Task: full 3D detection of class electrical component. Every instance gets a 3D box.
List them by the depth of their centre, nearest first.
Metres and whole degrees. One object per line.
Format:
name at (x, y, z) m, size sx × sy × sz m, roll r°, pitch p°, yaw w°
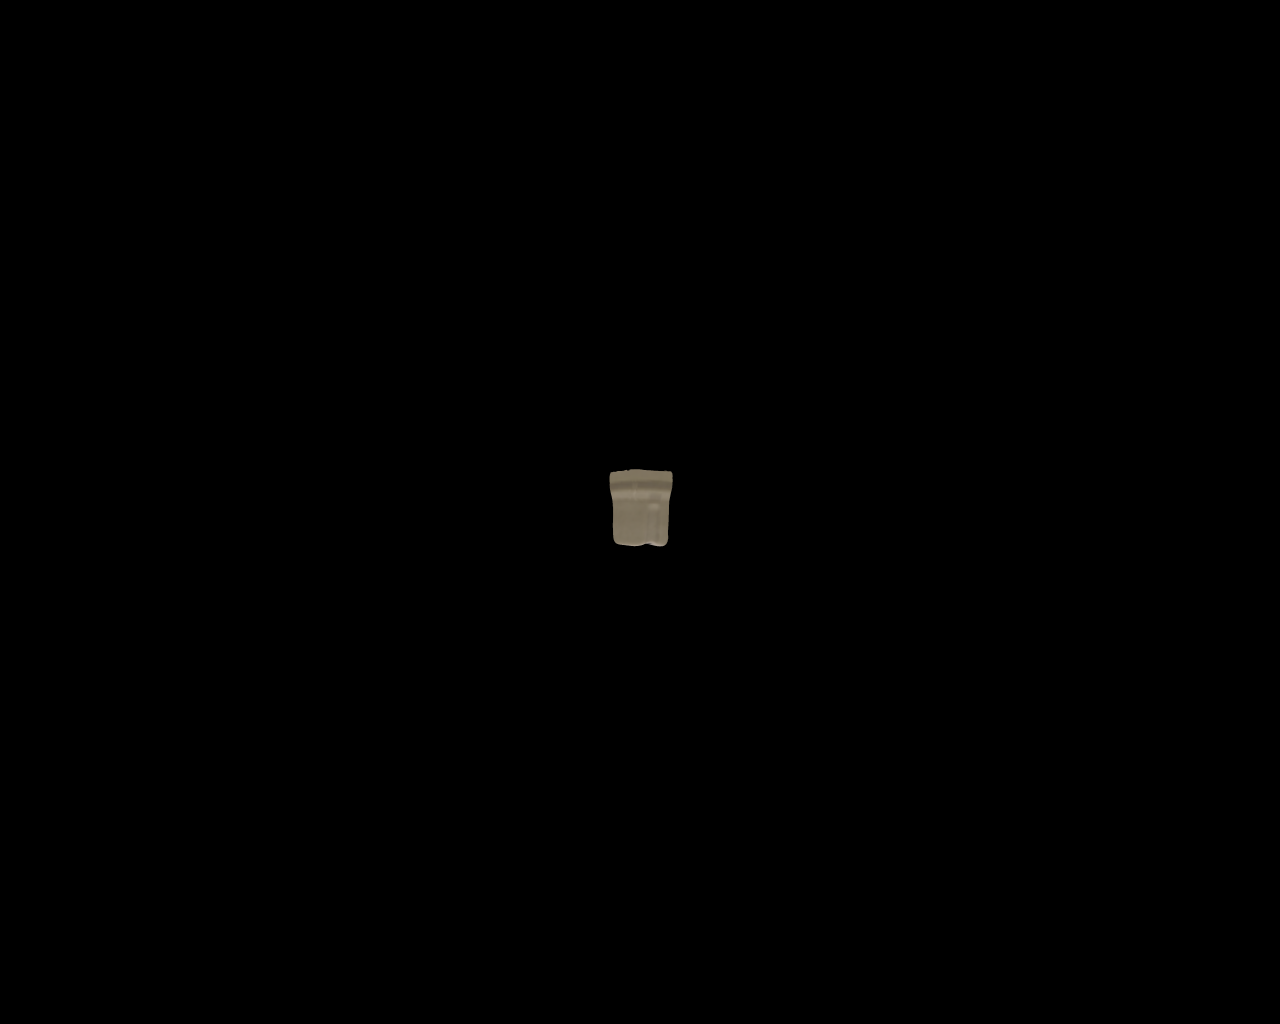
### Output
electrical component at (0.001, -0.003, 0.650) m, size 0.040 × 0.046 × 0.040 m, roll 0°, pitch -3°, yaw 0°
